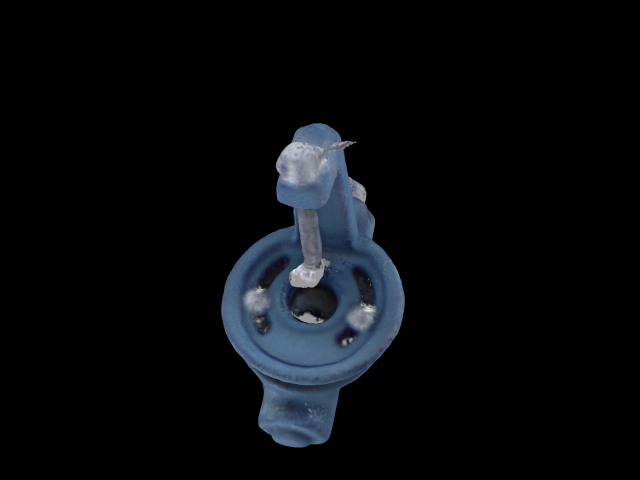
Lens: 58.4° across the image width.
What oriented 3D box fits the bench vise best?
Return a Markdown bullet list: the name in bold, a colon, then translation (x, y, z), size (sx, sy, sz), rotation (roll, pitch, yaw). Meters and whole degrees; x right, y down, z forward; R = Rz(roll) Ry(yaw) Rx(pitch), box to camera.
- **bench vise**: translation (-0.008, 0.002, 0.399), size (0.121, 0.220, 0.207), rotation (-3, 39, -4)
